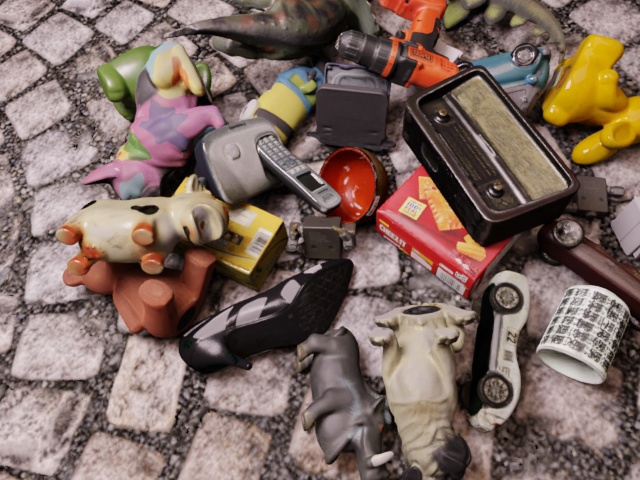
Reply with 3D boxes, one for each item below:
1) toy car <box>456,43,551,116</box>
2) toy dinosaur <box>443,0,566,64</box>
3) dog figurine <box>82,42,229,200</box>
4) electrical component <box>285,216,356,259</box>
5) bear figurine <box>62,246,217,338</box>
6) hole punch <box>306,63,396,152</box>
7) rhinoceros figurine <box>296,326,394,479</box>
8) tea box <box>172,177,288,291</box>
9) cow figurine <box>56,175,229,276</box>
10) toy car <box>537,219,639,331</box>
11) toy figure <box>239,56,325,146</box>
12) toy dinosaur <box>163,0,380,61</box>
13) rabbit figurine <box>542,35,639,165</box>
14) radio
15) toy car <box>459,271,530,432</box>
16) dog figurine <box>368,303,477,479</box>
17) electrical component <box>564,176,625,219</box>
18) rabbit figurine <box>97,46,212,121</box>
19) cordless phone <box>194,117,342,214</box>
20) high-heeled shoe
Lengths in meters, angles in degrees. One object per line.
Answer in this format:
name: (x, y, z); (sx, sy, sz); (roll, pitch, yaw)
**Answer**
toy car: (0.275, -0.225, 0.822); (0.162, 0.109, 0.103); (-12, 81, 9)
toy dinosaur: (0.275, -0.458, 0.936); (0.198, 0.105, 0.472); (-40, 58, -5)
dog figurine: (-0.249, -0.155, 0.776); (0.219, 0.108, 0.191); (-30, 102, -4)
electrical component: (0.000, -0.002, 0.746); (0.102, 0.078, 0.045); (6, 41, 4)
bear figurine: (-0.251, 0.043, 0.731); (0.196, 0.131, 0.120); (34, 45, 15)
hole punch: (0.052, -0.207, 0.828); (0.142, 0.115, 0.092); (6, 49, 4)
rhinoceros figurine: (0.030, 0.202, 0.658); (0.112, 0.073, 0.190); (-10, 62, -11)
tea box: (-0.142, -0.009, 0.773); (0.170, 0.068, 0.098); (25, 68, 17)
cow figurine: (-0.209, -0.020, 0.676); (0.195, 0.085, 0.127); (-3, 37, 7)
toy car: (0.370, 0.044, 0.687); (0.202, 0.089, 0.053); (40, 78, 22)
toy figure: (-0.051, -0.214, 0.858); (0.089, 0.082, 0.180); (40, 71, 22)
toy dinosaur: (-0.034, -0.346, 0.849); (0.192, 0.131, 0.405); (22, 48, 25)
rabbit figurine: (0.427, -0.193, 0.787); (0.173, 0.122, 0.162); (24, 70, -5)
radio: (0.212, -0.112, 0.707); (0.131, 0.073, 0.230); (-23, 62, -8)
toy car: (0.218, 0.135, 0.664); (0.056, 0.073, 0.202); (16, 66, -1)
dog figurine: (0.133, 0.184, 0.654); (0.121, 0.172, 0.190); (-4, 100, 31)
electrical component: (0.389, -0.060, 0.772); (0.094, 0.021, 0.063); (5, 65, 8)
rabbit figurine: (-0.248, -0.223, 0.881); (0.159, 0.121, 0.170); (-36, 84, -18)
cordless phone: (-0.071, -0.081, 0.743); (0.184, 0.088, 0.146); (39, 40, 17)
high-heeled shoe: (-0.072, 0.095, 0.735); (0.145, 0.086, 0.249); (10, 39, 46)
